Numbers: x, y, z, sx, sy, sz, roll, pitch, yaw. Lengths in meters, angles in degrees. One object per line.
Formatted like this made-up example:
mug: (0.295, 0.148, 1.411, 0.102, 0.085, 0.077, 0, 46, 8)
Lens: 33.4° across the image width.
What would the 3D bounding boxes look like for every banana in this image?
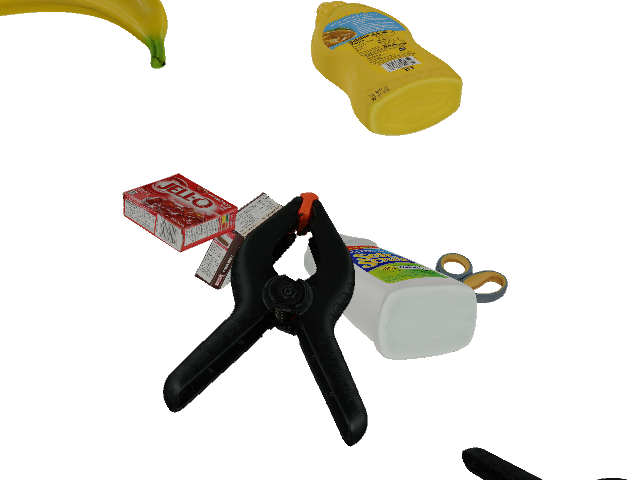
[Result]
banana: (-0.193, -0.184, 0.818, 0.198, 0.069, 0.037, 16, -38, 19)

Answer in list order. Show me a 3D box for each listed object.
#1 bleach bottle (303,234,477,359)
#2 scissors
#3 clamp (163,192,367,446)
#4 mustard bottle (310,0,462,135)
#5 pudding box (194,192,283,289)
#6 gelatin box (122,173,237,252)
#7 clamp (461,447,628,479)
bleach bottle: (0.043, 0.040, 1.022, 0.102, 0.068, 0.251, -3, 15, -25)
scissors: (0.133, 0.056, 1.243, 0.201, 0.016, 0.096, -10, 40, -35)
clamp: (-0.032, 0.044, 0.662, 0.120, 0.171, 0.039, 7, -37, -9)
mustard bottle: (0.045, -0.173, 0.999, 0.096, 0.058, 0.192, -19, 45, -18)
pudding box: (-0.098, 0.000, 1.310, 0.039, 0.090, 0.113, 33, 31, 7)
gelatin box: (-0.138, -0.029, 1.042, 0.089, 0.030, 0.073, 30, 36, 32)
clamp: (0.197, 0.237, 0.860, 0.210, 0.036, 0.164, 1, 35, 24)
